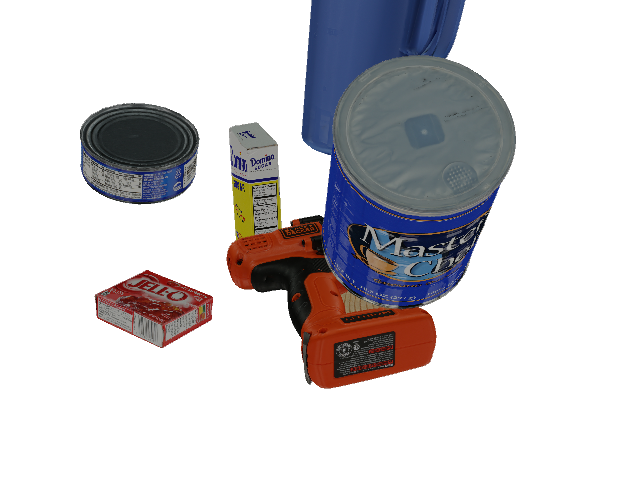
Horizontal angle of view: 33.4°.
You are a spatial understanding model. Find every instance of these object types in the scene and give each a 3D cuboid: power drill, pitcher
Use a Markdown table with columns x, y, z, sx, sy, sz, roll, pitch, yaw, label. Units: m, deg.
| x | y | z | sx | sy | sz | roll | pitch | yaw | label |
| --- | --- | --- | --- | --- | --- | --- | --- | --- | --- |
| 0.028 | 0.040 | 0.904 | 0.184 | 0.057 | 0.188 | -13 | 32 | -13 | power drill |
| 0.056 | -0.197 | 0.975 | 0.145 | 0.243 | 0.149 | 9 | 15 | 5 | pitcher |

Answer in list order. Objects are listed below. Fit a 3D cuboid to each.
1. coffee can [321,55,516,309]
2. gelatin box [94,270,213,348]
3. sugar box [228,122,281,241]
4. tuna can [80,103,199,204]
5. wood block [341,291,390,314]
| x | y | z | sx | sy | sz | roll | pitch | yaw | label |
| --- | --- | --- | --- | --- | --- | --- | --- | --- | --- |
| 0.055 | -0.031 | 0.655 | 0.102 | 0.103 | 0.140 | 0 | -26 | -3 | coffee can |
| -0.160 | 0.064 | 1.027 | 0.089 | 0.030 | 0.073 | 20 | 29 | 30 | gelatin box |
| -0.080 | -0.048 | 1.317 | 0.048 | 0.176 | 0.093 | -12 | 26 | -15 | sugar box |
| -0.133 | -0.064 | 0.783 | 0.086 | 0.034 | 0.086 | 6 | 38 | -5 | tuna can |
| 0.059 | 0.027 | 1.171 | 0.091 | 0.090 | 0.206 | 5 | 23 | 8 | wood block |
